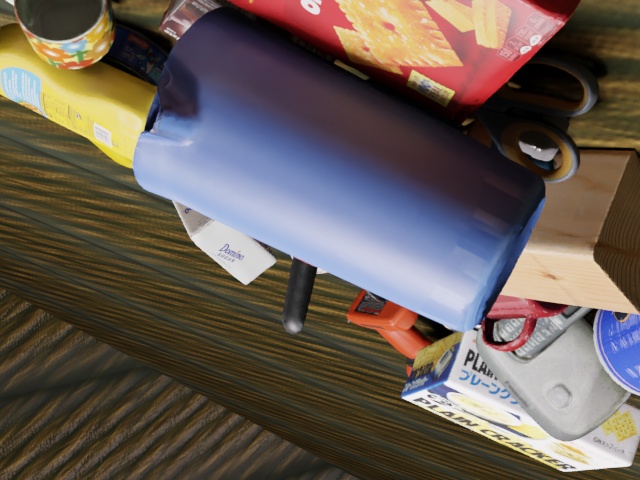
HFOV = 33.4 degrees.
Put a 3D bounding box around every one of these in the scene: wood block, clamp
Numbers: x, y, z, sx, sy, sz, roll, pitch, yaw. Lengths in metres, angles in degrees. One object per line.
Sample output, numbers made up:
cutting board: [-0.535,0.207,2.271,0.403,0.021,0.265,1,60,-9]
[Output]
wood block: [0.153,-0.012,0.827,0.207,0.090,0.090,7,155,45]
clamp: [-0.006,0.001,0.988,0.039,0.120,0.171,-14,101,51]

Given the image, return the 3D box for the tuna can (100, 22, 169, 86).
tuna can: [-0.171,-0.155,0.943,0.086,0.033,0.086,23,163,7]

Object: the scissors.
scissors: [0.100,-0.087,0.731,0.202,0.016,0.096,6,119,44]

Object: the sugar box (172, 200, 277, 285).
sugar box: [-0.109,-0.045,1.007,0.093,0.048,0.176,44,-167,-46]

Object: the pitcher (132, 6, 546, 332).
pitcher: [0.017,-0.044,0.689,0.243,0.149,0.145,28,151,14]

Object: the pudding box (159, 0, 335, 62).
pudding box: [-0.051,-0.151,0.777,0.113,0.039,0.090,30,162,-18]

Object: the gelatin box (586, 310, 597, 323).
gelatin box: [0.296,0.099,1.064,0.073,0.030,0.089,35,161,-29]

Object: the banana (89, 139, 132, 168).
banana: [-0.244,-0.125,1.129,0.070,0.037,0.197,12,159,36]

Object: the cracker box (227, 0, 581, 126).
cracker box: [0.024,-0.160,0.591,0.213,0.072,0.164,27,164,-6]

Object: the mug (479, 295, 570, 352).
mug: [0.167,0.039,0.924,0.093,0.117,0.082,22,163,-34]

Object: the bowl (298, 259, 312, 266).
bowl: [-0.006,-0.057,0.904,0.162,0.055,0.162,33,142,30]

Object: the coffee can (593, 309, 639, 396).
coffee can: [0.291,0.066,0.846,0.103,0.102,0.140,25,163,0]

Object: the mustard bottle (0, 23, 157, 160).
mustard bottle: [-0.228,-0.136,0.913,0.191,0.058,0.096,25,161,0]

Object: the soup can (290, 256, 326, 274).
soup can: [0.016,-0.002,1.085,0.068,0.068,0.102,30,163,-18]

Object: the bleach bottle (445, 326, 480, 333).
bleach bottle: [0.148,0.056,1.087,0.103,0.068,0.250,21,166,34]

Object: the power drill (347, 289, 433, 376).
power drill: [0.134,0.130,1.285,0.187,0.057,0.185,45,157,-28]
